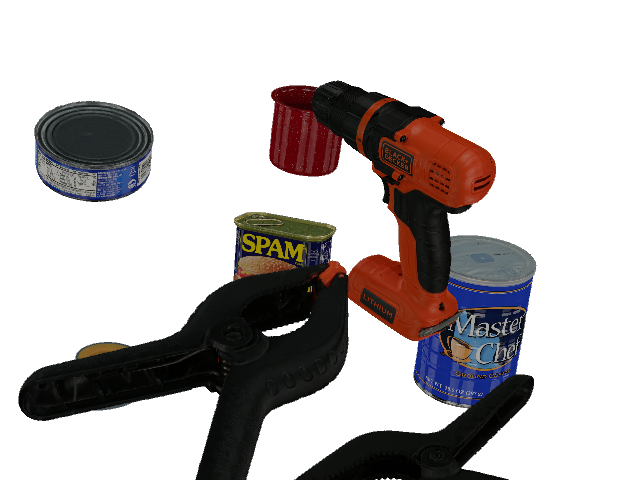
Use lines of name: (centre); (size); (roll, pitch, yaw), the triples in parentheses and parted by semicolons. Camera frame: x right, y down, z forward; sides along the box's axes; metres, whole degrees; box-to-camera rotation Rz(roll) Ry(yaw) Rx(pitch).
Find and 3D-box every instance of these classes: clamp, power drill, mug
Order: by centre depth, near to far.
clamp: (-0.037, 0.064, 0.493); (0.171, 0.039, 0.120); (-29, 51, -32)
clamp: (0.080, 0.151, 0.718); (0.210, 0.036, 0.164); (-5, 28, -4)
power drill: (0.058, -0.025, 0.872); (0.057, 0.188, 0.185); (-25, 41, -31)
mug: (-0.010, -0.129, 1.238); (0.093, 0.081, 0.117); (17, 27, 17)

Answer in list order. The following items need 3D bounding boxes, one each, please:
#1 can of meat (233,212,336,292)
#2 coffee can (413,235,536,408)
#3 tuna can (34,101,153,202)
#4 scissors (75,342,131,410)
can of meat: (-0.039, 0.023, 1.089); (0.102, 0.084, 0.057); (11, 17, 20)
coffee can: (0.150, 0.079, 1.051); (0.103, 0.140, 0.103); (4, 24, -2)
tuna can: (-0.167, -0.066, 0.790); (0.086, 0.034, 0.086); (7, 38, -6)
scissors: (-0.134, 0.114, 0.960); (0.201, 0.016, 0.096); (-8, 32, -18)
